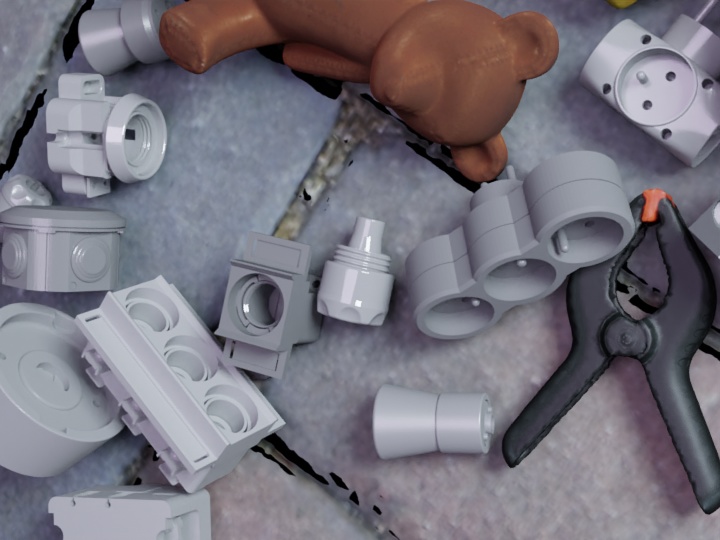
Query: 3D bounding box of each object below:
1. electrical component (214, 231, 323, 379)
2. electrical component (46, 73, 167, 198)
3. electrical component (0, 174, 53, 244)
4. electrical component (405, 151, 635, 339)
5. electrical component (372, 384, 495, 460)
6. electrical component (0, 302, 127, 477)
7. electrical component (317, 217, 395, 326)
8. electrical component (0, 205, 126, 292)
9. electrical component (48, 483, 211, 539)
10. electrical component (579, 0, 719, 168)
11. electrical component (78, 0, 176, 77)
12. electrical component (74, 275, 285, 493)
[{"bbox_3d":[-0.050,0.021,0.648,0.042,0.064,0.081,14,94,21],"label":"electrical component"},{"bbox_3d":[-0.163,-0.087,0.699,0.057,0.058,0.078,8,105,21],"label":"electrical component"},{"bbox_3d":[-0.242,-0.035,0.743,0.061,0.035,0.035,-45,73,17],"label":"electrical component"},{"bbox_3d":[0.082,-0.024,0.593,0.138,0.052,0.073,-34,47,33],"label":"electrical component"},{"bbox_3d":[0.044,0.088,0.620,0.065,0.044,0.044,-2,88,17],"label":"electrical component"},{"bbox_3d":[-0.209,0.081,0.690,0.060,0.108,0.108,-42,74,22],"label":"electrical component"},{"bbox_3d":[0.000,0.000,0.639,0.043,0.043,0.062,13,92,22],"label":"electrical component"},{"bbox_3d":[-0.194,-0.015,0.699,0.080,0.080,0.051,6,96,22],"label":"electrical component"},{"bbox_3d":[-0.144,0.165,0.685,0.089,0.056,0.050,-3,87,22],"label":"electrical component"},{"bbox_3d":[0.172,-0.108,0.572,0.077,0.044,0.079,42,104,18],"label":"electrical component"},{"bbox_3d":[-0.149,-0.155,0.703,0.055,0.045,0.045,-11,84,21],"label":"electrical component"},{"bbox_3d":[-0.117,0.072,0.672,0.121,0.079,0.063,49,127,16],"label":"electrical component"}]
